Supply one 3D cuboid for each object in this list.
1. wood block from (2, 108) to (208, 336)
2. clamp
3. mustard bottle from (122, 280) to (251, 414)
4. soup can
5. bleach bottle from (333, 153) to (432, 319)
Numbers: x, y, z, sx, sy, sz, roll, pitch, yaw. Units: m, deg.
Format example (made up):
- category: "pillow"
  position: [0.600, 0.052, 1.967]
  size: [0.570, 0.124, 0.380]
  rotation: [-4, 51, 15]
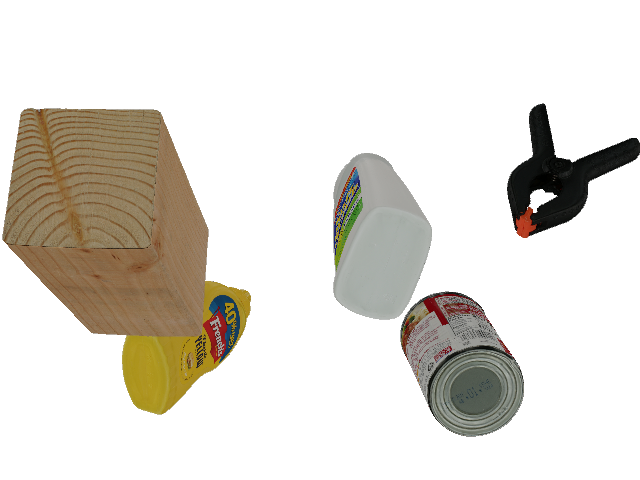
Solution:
- category: "wood block"
  position: [-0.137, -0.003, 0.729]
  size: [0.090, 0.091, 0.206]
  rotation: [1, -19, 3]
- category: "clamp"
  position: [0.234, -0.074, 1.088]
  size: [0.120, 0.039, 0.171]
  rotation: [29, 55, 30]
- category: "mustard bottle"
  position: [-0.128, 0.096, 1.109]
  size: [0.058, 0.096, 0.191]
  rotation: [10, 25, 25]
- category: "soup can"
  position: [0.099, 0.085, 0.756]
  size: [0.068, 0.068, 0.102]
  rotation: [0, 18, -6]
- category: "bleach bottle"
  position: [0.044, -0.019, 1.002]
  size: [0.068, 0.103, 0.251]
  rotation: [19, 15, -10]
